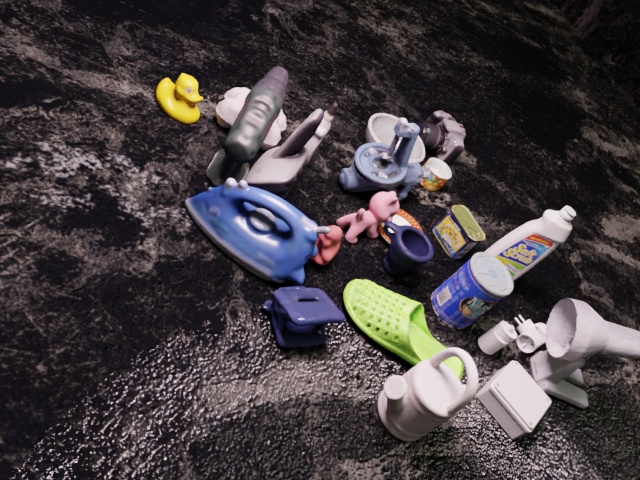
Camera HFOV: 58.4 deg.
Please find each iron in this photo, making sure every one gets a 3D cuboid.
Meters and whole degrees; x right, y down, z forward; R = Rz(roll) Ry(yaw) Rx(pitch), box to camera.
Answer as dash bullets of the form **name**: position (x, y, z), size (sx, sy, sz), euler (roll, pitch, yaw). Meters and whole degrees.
- **iron**: position (-0.109, -0.037, 1.014), size (0.258, 0.141, 0.119), euler (32, 42, -7)

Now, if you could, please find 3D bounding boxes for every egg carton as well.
- **egg carton**: position (-0.147, -0.263, 1.236), size (0.150, 0.069, 0.107), euler (28, 43, -11)

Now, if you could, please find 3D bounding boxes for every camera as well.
- **camera**: position (0.317, -0.296, 1.562), size (0.137, 0.100, 0.143), euler (8, 50, -29)

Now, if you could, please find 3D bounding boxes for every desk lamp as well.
- **desk lamp**: position (0.531, 0.227, 1.172), size (0.204, 0.213, 0.118), euler (25, 44, -14)

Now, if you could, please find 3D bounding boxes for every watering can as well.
- **watering can**: position (0.179, 0.247, 0.926), size (0.173, 0.193, 0.101), euler (-15, 63, -41)

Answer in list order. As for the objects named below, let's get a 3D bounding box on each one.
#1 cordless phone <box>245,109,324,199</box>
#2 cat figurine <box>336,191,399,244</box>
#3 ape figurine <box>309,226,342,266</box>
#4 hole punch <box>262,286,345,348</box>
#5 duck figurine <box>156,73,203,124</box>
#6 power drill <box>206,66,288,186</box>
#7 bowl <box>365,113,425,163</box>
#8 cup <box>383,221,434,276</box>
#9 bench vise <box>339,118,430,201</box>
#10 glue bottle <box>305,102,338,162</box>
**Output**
- **cordless phone**: position (-0.063, -0.173, 1.131), size (0.094, 0.185, 0.147), euler (31, 43, -8)
- **cat figurine**: position (0.114, -0.059, 1.204), size (0.128, 0.117, 0.067), euler (-16, 64, -42)
- **ape figurine**: position (0.010, 0.004, 1.097), size (0.076, 0.092, 0.077), euler (9, 50, -28)
- **hole punch**: position (-0.027, 0.120, 0.972), size (0.109, 0.091, 0.101), euler (1, 54, -34)
- **duck figurine**: position (-0.281, -0.300, 1.165), size (0.104, 0.086, 0.078), euler (44, 42, 6)
- **power drill**: position (-0.138, -0.201, 1.086), size (0.076, 0.208, 0.229), euler (27, 43, -12)
- **bowl**: position (0.175, -0.233, 1.429), size (0.168, 0.074, 0.167), euler (19, 46, -20)
- **cup**: position (0.162, 0.022, 1.184), size (0.118, 0.094, 0.092), euler (40, 42, 2)
- **bench vise**: position (0.169, -0.187, 1.278), size (0.208, 0.219, 0.121), euler (-14, 63, -41)
- **glue bottle**: position (-0.007, -0.228, 1.226), size (0.037, 0.173, 0.078), euler (31, 43, -7)
